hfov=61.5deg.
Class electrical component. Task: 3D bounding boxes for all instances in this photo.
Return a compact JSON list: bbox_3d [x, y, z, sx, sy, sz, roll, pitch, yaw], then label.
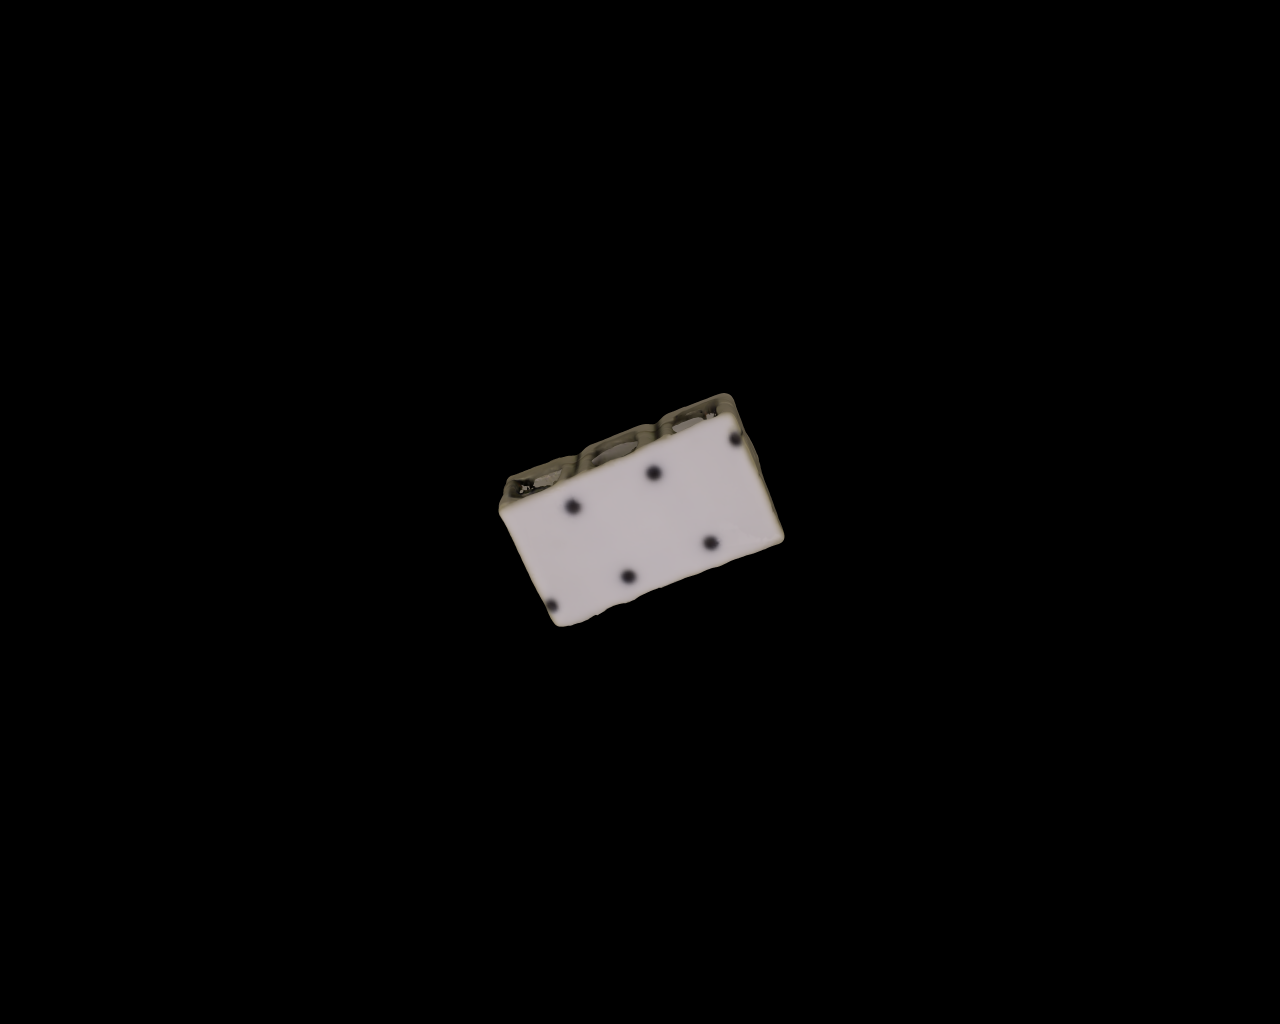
[{"bbox_3d":[0.001,-0.003,0.650,0.150,0.089,0.062,-21,18,7],"label":"electrical component"}]
